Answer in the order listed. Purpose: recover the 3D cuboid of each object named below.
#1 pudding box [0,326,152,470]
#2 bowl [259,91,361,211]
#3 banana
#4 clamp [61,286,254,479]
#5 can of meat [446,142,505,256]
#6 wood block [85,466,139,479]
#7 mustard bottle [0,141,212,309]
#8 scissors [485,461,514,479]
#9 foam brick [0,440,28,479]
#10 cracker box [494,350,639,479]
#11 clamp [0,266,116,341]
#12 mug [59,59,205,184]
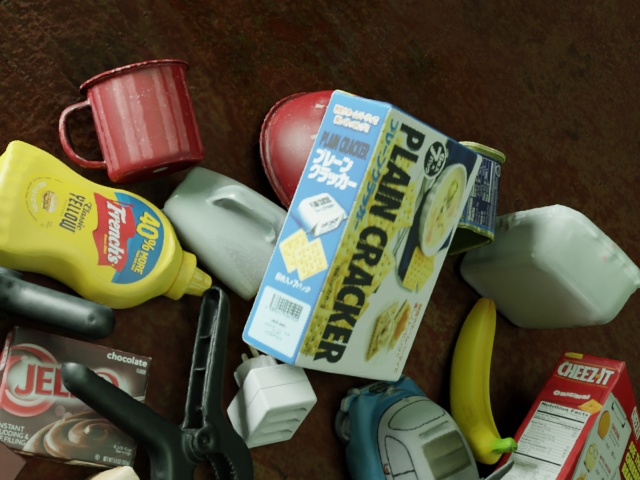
[{"bbox_3d":[-0.192,0.123,0.813,0.113,0.039,0.090,18,67,-26],"label":"pudding box"},{"bbox_3d":[0.027,-0.078,0.972,0.161,0.055,0.162,16,56,-26],"label":"bowl"},{"bbox_3d":[0.147,0.137,0.978,0.037,0.070,0.198,36,30,-25],"label":"banana"},{"bbox_3d":[-0.096,0.148,0.832,0.164,0.036,0.210,-37,108,-43],"label":"clamp"},{"bbox_3d":[0.125,-0.035,1.008,0.057,0.102,0.084,17,70,-26],"label":"can of meat"},{"bbox_3d":[-0.205,0.254,0.737,0.205,0.091,0.090,-33,93,-33],"label":"wood block"},{"bbox_3d":[-0.173,0.002,0.848,0.191,0.058,0.096,25,54,-22],"label":"mustard bottle"},{"bbox_3d":[0.094,0.256,0.879,0.096,0.202,0.016,49,14,-32],"label":"scissors"},{"bbox_3d":[-0.249,0.164,0.746,0.053,0.078,0.051,42,58,-14],"label":"foam brick"},{"bbox_3d":[0.219,0.233,0.964,0.213,0.072,0.164,-52,135,-31],"label":"cracker box"},{"bbox_3d":[-0.225,0.040,0.776,0.171,0.120,0.039,19,75,-20],"label":"clamp"},{"bbox_3d":[-0.154,-0.092,0.874,0.117,0.093,0.081,-14,88,-18],"label":"mug"}]
